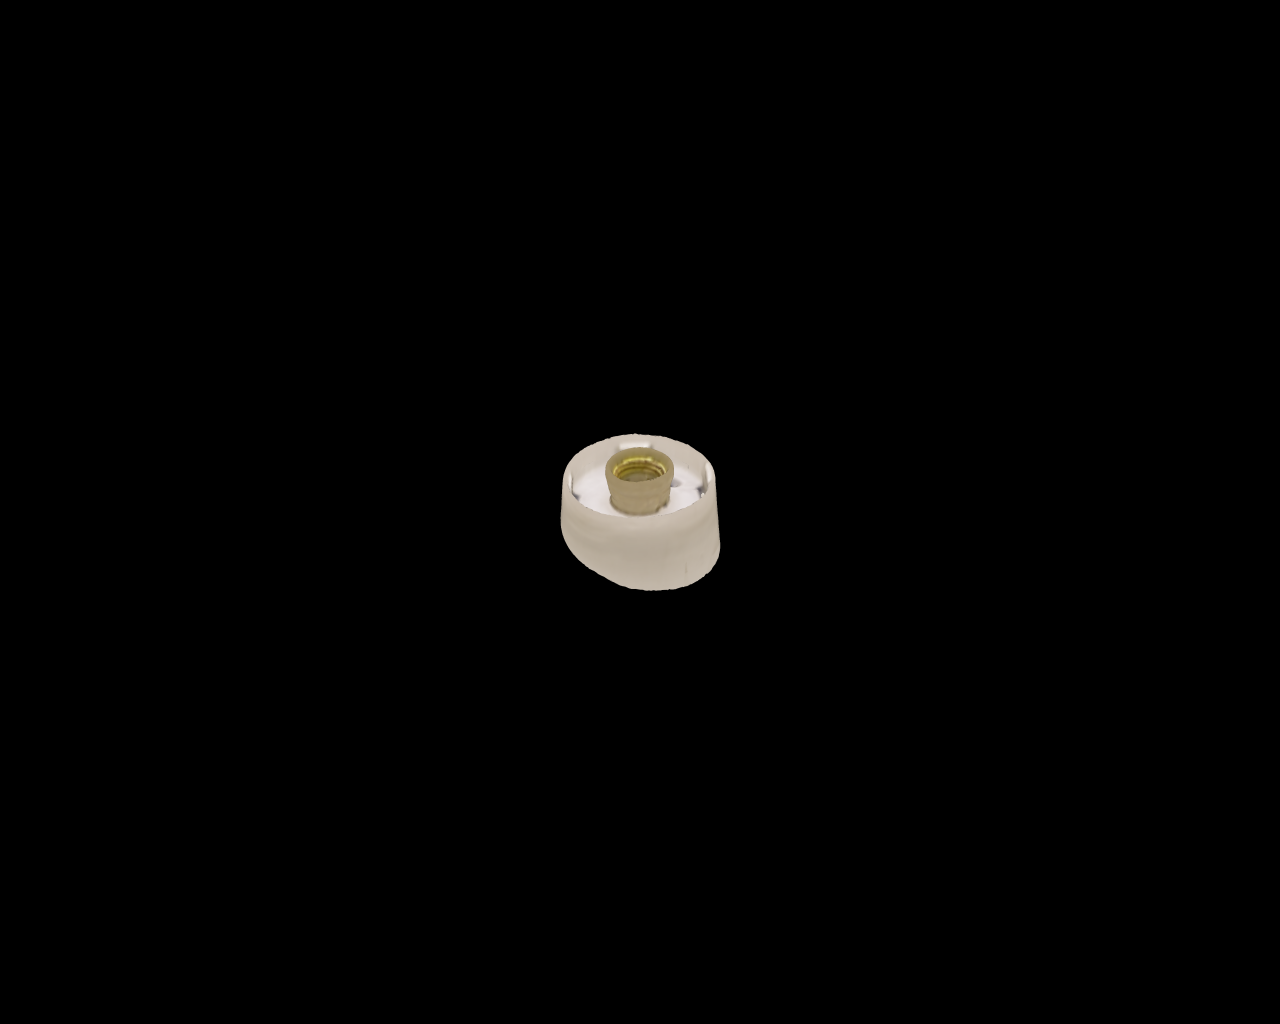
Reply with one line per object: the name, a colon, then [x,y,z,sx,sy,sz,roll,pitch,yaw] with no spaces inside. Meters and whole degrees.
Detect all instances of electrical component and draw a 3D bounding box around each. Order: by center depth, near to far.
electrical component: [0.001,-0.003,0.650,0.099,0.064,0.099,0,36,0]
